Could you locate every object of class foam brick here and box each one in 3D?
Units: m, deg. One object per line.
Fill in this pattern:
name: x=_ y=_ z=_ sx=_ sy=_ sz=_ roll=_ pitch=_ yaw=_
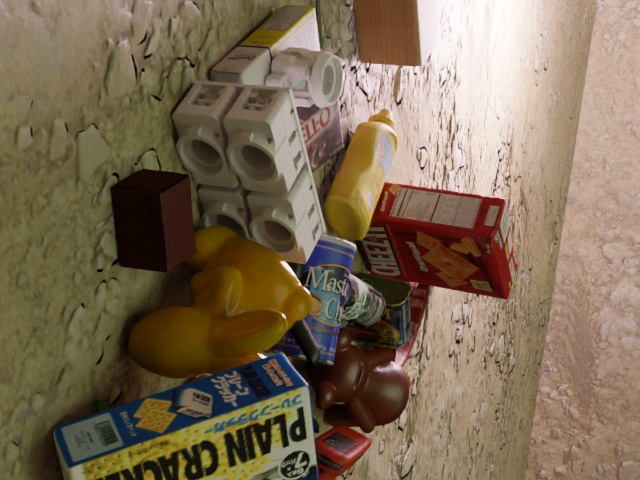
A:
foam brick: x=-0.148 y=-0.017 z=0.955 sx=0.051 sy=0.053 sz=0.078 roll=-42 pitch=135 yaw=-58

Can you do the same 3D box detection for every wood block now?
wood block: x=0.097 y=-0.340 z=1.390 sx=0.090 sy=0.091 sz=0.206 roll=-55 pitch=146 yaw=-48

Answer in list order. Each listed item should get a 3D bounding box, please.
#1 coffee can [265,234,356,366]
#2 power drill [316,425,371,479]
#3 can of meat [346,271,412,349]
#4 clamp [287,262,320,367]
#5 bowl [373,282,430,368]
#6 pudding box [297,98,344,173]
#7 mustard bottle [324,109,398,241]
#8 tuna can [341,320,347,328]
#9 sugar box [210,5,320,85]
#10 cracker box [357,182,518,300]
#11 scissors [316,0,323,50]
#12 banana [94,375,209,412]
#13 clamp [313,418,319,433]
coffee can: x=-0.021 y=0.066 z=1.225 sx=0.102 sy=0.103 sz=0.140 roll=29 pitch=71 yaw=-66
power drill: x=0.004 y=0.339 z=1.390 sx=0.184 sy=0.057 sz=0.188 roll=-12 pitch=124 yaw=-69
can of meat: x=0.076 y=0.099 z=1.479 sx=0.057 sy=0.102 sz=0.084 roll=-55 pitch=147 yaw=-47
clamp: x=-0.068 y=0.058 z=1.153 sx=0.039 sy=0.120 sz=0.171 roll=137 pitch=-53 yaw=-70
bowl: x=0.116 y=0.118 z=1.620 sx=0.162 sy=0.055 sz=0.162 roll=17 pitch=90 yaw=-74
pudding box: x=-0.019 y=-0.125 z=1.230 sx=0.113 sy=0.039 sz=0.090 roll=-43 pitch=137 yaw=-44
mustard bottle: x=0.062 y=-0.100 z=1.430 sx=0.096 sy=0.058 sz=0.191 roll=69 pitch=36 yaw=-51
tuna can: x=0.012 y=0.083 z=1.404 sx=0.086 sy=0.034 sz=0.086 roll=8 pitch=90 yaw=-68
sugar box: x=-0.054 y=-0.175 z=1.140 sx=0.176 sy=0.048 sz=0.093 roll=-50 pitch=141 yaw=-47
cracker box: x=0.159 y=0.001 z=1.494 sx=0.164 sy=0.214 sz=0.072 roll=66 pitch=40 yaw=-52
scissors: x=-0.006 y=-0.199 z=1.286 sx=0.096 sy=0.016 sz=0.202 roll=-58 pitch=147 yaw=-44
banana: x=-0.152 y=0.175 z=1.030 sx=0.197 sy=0.037 sz=0.069 roll=1 pitch=97 yaw=-68
clamp: x=-0.059 y=0.225 z=1.275 sx=0.210 sy=0.036 sz=0.164 roll=74 pitch=33 yaw=-41
